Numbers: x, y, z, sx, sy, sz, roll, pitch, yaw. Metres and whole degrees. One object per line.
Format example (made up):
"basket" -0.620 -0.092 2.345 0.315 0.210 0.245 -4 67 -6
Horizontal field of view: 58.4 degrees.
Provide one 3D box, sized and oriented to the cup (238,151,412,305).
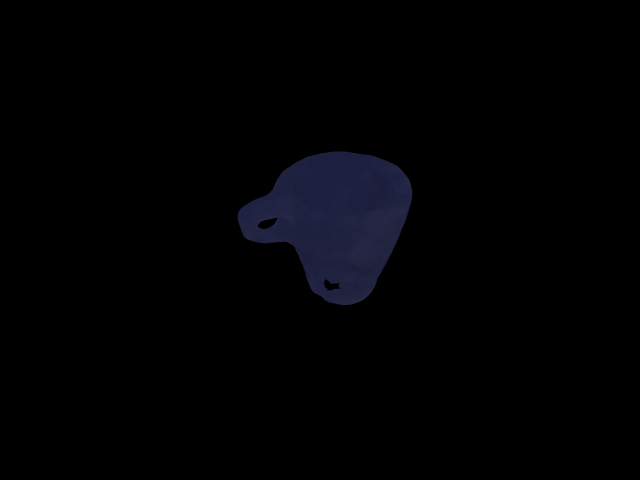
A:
"cup" 0.004 0.001 0.400 0.118 0.095 0.091 -14 40 -17
